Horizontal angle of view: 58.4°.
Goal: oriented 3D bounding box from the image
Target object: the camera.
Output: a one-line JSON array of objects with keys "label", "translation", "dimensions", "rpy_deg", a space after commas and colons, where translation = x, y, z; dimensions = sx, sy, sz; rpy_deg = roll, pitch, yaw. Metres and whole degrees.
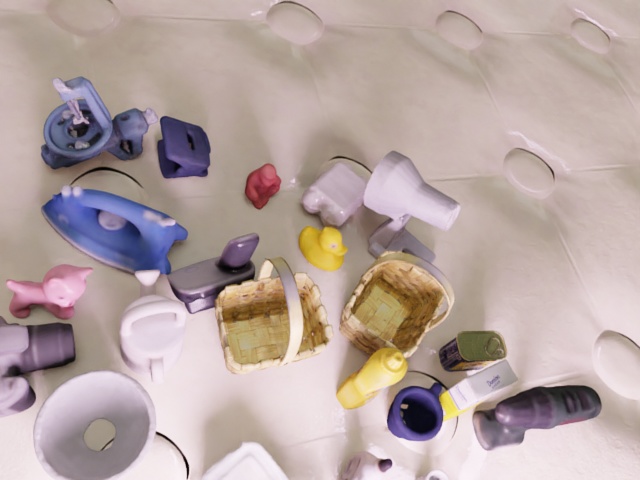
[{"label": "camera", "translation": [-0.442, 0.177, 0.859], "dimensions": [0.137, 0.100, 0.143], "rpy_deg": [-6, 64, -21]}]

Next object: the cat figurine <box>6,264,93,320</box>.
[{"label": "cat figurine", "translation": [-0.429, 0.075, 0.911], "dimensions": [0.128, 0.117, 0.067], "rpy_deg": [2, 61, -17]}]

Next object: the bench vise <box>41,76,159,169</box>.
[{"label": "bench vise", "translation": [-0.404, -0.229, 1.032], "dimensions": [0.121, 0.219, 0.208], "rpy_deg": [45, 58, 10]}]

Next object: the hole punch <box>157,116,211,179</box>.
[{"label": "hole punch", "translation": [-0.266, -0.186, 1.131], "dimensions": [0.101, 0.091, 0.108], "rpy_deg": [-6, 64, -21]}]

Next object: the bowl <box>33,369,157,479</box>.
[{"label": "bowl", "translation": [-0.330, 0.284, 0.851], "dimensions": [0.168, 0.074, 0.167], "rpy_deg": [8, 59, -14]}]

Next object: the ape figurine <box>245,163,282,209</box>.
[{"label": "ape figurine", "translation": [-0.111, -0.118, 1.143], "dimensions": [0.078, 0.092, 0.076], "rpy_deg": [-11, 65, -23]}]

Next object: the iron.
[{"label": "iron", "translation": [-0.362, -0.039, 0.985], "dimensions": [0.258, 0.141, 0.119], "rpy_deg": [21, 57, -6]}]

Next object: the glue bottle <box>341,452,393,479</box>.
[{"label": "glue bottle", "translation": [0.075, 0.360, 0.885], "dimensions": [0.037, 0.173, 0.078], "rpy_deg": [31, 57, 1]}]

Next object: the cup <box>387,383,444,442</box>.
[{"label": "cup", "translation": [0.161, 0.300, 0.995], "dimensions": [0.091, 0.095, 0.118], "rpy_deg": [42, 57, 8]}]

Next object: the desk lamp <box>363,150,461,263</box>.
[{"label": "desk lamp", "translation": [0.171, -0.047, 1.125], "dimensions": [0.203, 0.213, 0.118], "rpy_deg": [40, 57, 6]}]

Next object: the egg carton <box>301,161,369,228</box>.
[{"label": "egg carton", "translation": [0.036, -0.096, 1.193], "dimensions": [0.107, 0.069, 0.150], "rpy_deg": [40, 57, 6]}]

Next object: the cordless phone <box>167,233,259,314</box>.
[{"label": "cordless phone", "translation": [-0.178, 0.042, 0.974], "dimensions": [0.148, 0.185, 0.094], "rpy_deg": [-21, 69, -27]}]

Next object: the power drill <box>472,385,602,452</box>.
[{"label": "power drill", "translation": [0.356, 0.305, 0.989], "dimensions": [0.230, 0.208, 0.075], "rpy_deg": [-4, 63, -20]}]

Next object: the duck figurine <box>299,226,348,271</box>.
[{"label": "duck figurine", "translation": [0.010, 0.004, 1.118], "dimensions": [0.104, 0.086, 0.078], "rpy_deg": [41, 57, 7]}]

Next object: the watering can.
[{"label": "watering can", "translation": [-0.262, 0.130, 0.890], "dimensions": [0.101, 0.194, 0.172], "rpy_deg": [-27, 73, -29]}]
